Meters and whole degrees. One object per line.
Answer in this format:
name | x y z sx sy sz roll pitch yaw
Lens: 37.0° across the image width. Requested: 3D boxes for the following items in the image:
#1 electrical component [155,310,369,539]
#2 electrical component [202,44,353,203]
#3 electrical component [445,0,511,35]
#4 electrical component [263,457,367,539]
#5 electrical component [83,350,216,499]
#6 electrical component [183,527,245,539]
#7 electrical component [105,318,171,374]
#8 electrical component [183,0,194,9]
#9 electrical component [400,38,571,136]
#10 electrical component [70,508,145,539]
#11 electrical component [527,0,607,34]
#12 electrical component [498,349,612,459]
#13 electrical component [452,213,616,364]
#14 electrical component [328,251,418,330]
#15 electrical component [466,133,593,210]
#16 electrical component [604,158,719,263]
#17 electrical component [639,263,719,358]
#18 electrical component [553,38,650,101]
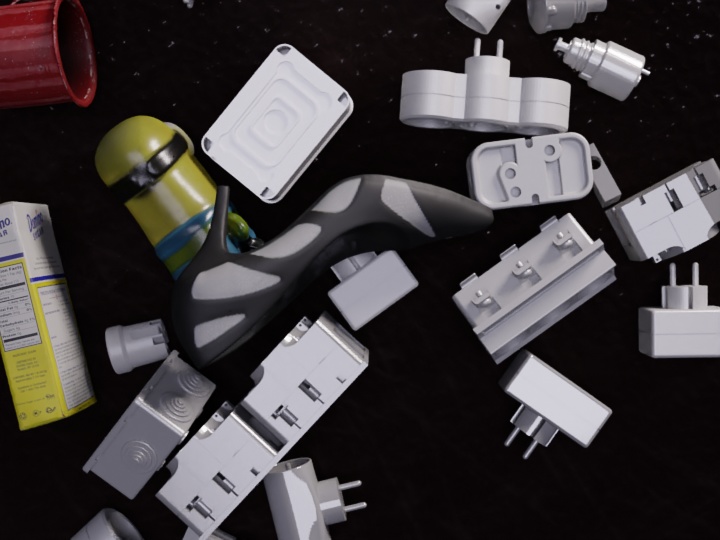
electrical component | -0.078 0.118 0.870 0.060 0.105 0.186 43 92 -1
electrical component | -0.067 -0.119 0.886 0.078 0.057 0.113 39 92 -1
electrical component | 0.094 -0.248 0.886 0.079 0.043 0.077 34 92 0
electrical component | -0.035 0.196 0.902 0.079 0.044 0.077 -14 92 1
electrical component | -0.167 0.125 0.869 0.048 0.099 0.099 37 114 -5
electrical component | -0.123 0.242 0.905 0.055 0.048 0.066 25 92 7
electrical component | -0.186 0.063 0.903 0.046 0.040 0.040 -14 92 -4
electrical component | -0.131 -0.253 0.872 0.043 0.077 0.079 15 92 0
electrical component | 0.104 -0.154 0.885 0.138 0.052 0.073 4 87 1
electrical component | -0.194 0.274 0.903 0.074 0.052 0.138 -43 91 2
electrical component | 0.171 -0.220 0.887 0.062 0.048 0.048 -5 92 -6
electrical component | 0.151 0.121 0.896 0.083 0.047 0.075 35 92 0
electrical component | 0.142 0.013 0.883 0.121 0.078 0.063 -36 69 2
electrical component | 0.000 0.000 0.894 0.066 0.047 0.076 -36 90 1
electrical component | 0.137 -0.080 0.883 0.095 0.059 0.053 -7 92 1
electrical component | 0.258 -0.045 0.887 0.089 0.050 0.055 -28 91 2
electrical component | 0.269 0.032 0.891 0.066 0.047 0.076 -1 92 1
electrical component | 0.198 -0.170 0.889 0.078 0.040 0.040 25 92 0
